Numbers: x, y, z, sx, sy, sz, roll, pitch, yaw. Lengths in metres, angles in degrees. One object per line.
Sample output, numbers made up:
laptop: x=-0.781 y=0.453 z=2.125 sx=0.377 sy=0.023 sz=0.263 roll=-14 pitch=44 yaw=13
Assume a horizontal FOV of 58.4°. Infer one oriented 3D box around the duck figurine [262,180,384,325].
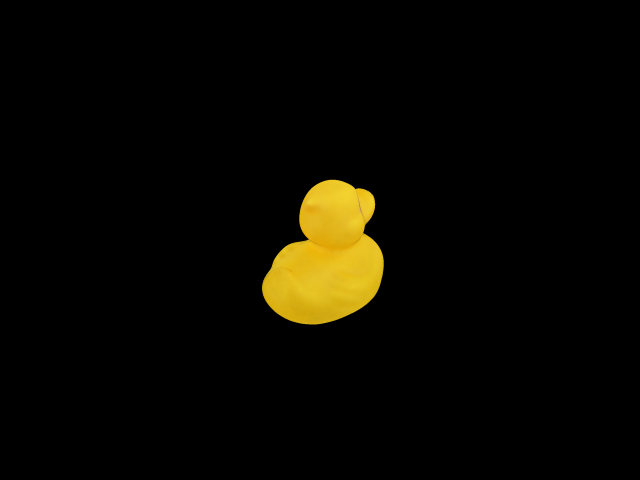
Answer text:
duck figurine: x=0.004 y=0.001 z=0.400 sx=0.077 sy=0.086 sz=0.105 roll=27 pitch=44 yaw=33
